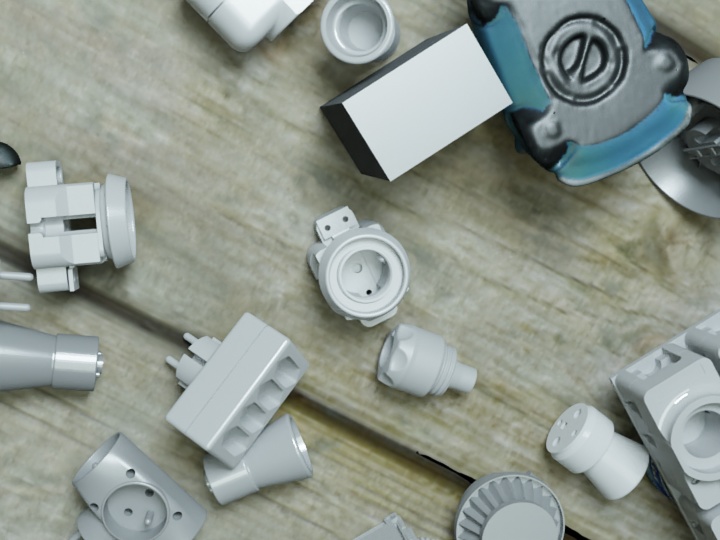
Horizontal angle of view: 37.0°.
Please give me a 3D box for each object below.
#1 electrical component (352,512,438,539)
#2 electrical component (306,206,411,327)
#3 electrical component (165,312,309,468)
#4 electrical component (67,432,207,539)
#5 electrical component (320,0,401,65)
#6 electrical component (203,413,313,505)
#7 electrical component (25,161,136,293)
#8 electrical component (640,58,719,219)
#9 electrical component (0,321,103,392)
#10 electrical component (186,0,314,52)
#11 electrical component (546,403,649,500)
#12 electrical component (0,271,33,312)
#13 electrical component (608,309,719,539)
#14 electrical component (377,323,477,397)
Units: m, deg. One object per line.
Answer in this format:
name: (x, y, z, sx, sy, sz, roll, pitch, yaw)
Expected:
electrical component: (0.015, 0.211, 0.710, 0.096, 0.062, 0.061, -29, 101, -4)
electrical component: (0.000, 0.000, 0.682, 0.058, 0.057, 0.078, -26, 101, -5)
electrical component: (-0.090, 0.067, 0.679, 0.076, 0.047, 0.083, 31, 76, 25)
electrical component: (-0.153, 0.156, 0.685, 0.079, 0.044, 0.077, -43, 102, 7)
electrical component: (0.004, -0.147, 0.659, 0.044, 0.065, 0.044, 1, 98, 10)
electrical component: (-0.068, 0.125, 0.697, 0.065, 0.044, 0.044, -22, 100, -1)
electrical component: (-0.168, -0.028, 0.652, 0.057, 0.058, 0.078, -5, 94, -7)
electrical component: (0.230, -0.084, 0.690, 0.064, 0.099, 0.099, -40, 102, -9)
electrical component: (-0.193, 0.056, 0.668, 0.065, 0.044, 0.044, 6, 96, -15)
electrical component: (-0.054, -0.180, 0.651, 0.095, 0.054, 0.059, -45, 102, -1)
electrical component: (0.161, 0.123, 0.730, 0.055, 0.045, 0.045, 37, 90, -12)
electrical component: (-0.230, 0.011, 0.626, 0.076, 0.047, 0.083, 4, 100, -20)
electrical component: (0.259, 0.127, 0.702, 0.105, 0.060, 0.186, -31, 101, -4)
electrical component: (0.046, 0.063, 0.705, 0.062, 0.043, 0.043, 20, 94, -12)
